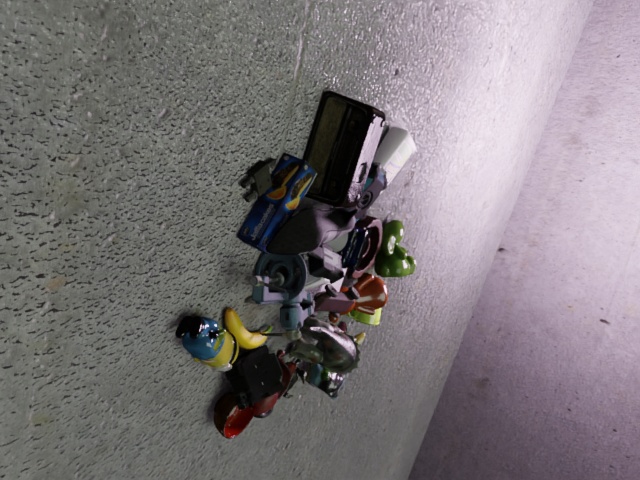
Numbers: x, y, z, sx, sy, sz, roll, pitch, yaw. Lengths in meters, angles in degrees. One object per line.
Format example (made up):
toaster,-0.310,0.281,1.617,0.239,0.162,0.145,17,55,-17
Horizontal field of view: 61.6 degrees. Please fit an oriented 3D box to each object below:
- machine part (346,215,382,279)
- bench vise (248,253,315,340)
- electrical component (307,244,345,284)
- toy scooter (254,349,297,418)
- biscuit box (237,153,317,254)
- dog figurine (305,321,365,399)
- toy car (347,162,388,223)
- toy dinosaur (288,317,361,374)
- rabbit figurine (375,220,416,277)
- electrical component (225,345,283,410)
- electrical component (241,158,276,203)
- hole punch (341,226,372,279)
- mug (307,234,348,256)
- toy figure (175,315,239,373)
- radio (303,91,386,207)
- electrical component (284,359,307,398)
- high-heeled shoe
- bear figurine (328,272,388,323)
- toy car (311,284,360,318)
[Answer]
machine part,0.109,0.016,1.493,0.179,0.056,0.179,-38,141,-40
bench vise,-0.088,0.109,1.142,0.240,0.129,0.223,11,87,-70
electrical component,0.001,0.046,1.219,0.119,0.048,0.075,23,48,-40
toy scooter,-0.122,0.352,1.356,0.184,0.075,0.135,-41,144,-41
biscuit box,-0.087,-0.073,1.094,0.202,0.063,0.059,-62,151,-7
dog figurine,0.050,0.349,1.597,0.219,0.109,0.191,-60,165,-16
toy car,0.081,-0.125,1.285,0.161,0.103,0.109,-53,147,2
toy dinosaur,0.029,0.274,1.363,0.405,0.192,0.131,125,-18,-80
rabbit figurine,0.207,0.023,1.634,0.159,0.121,0.170,-4,98,-50
electrical component,-0.147,0.310,1.242,0.134,0.058,0.115,-19,87,-54
electrical component,-0.117,-0.118,1.052,0.094,0.021,0.063,-47,146,-31
hole punch,0.070,0.011,1.349,0.116,0.092,0.142,-46,158,-76
mug,-0.003,-0.004,1.283,0.107,0.081,0.109,9,118,-49
toy figure,-0.219,0.205,1.078,0.089,0.082,0.180,-50,146,-21
radio,0.044,-0.187,1.148,0.073,0.131,0.229,-8,119,-58
electrical component,-0.079,0.386,1.482,0.102,0.045,0.078,-40,144,-37
high-heeled shoe,-0.023,-0.016,1.151,0.249,0.086,0.145,-21,175,-25
bear figurine,0.091,0.165,1.536,0.196,0.132,0.120,-10,94,-23
toy car,0.029,0.150,1.342,0.089,0.053,0.202,-43,155,16
